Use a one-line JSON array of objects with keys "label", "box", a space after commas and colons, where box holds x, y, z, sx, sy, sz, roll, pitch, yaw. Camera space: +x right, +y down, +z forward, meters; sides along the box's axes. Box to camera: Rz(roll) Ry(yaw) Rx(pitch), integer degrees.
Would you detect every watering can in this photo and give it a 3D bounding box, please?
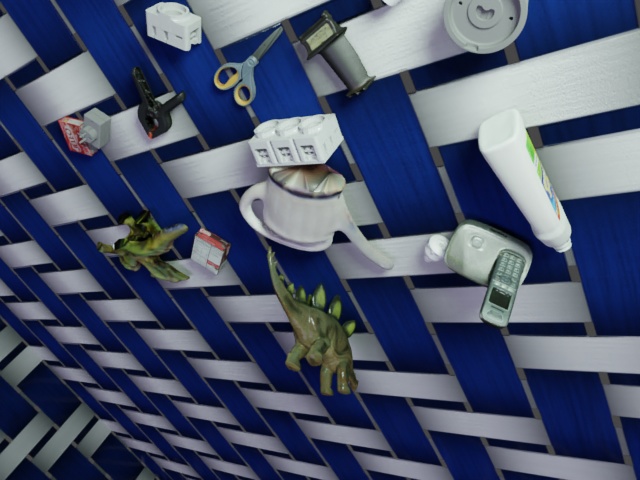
[{"label": "watering can", "box": [0.003, -0.053, 1.050, 0.348, 0.106, 0.219, 16, 136, 4]}]

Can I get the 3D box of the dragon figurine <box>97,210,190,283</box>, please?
[{"label": "dragon figurine", "box": [-0.451, 0.038, 1.434, 0.410, 0.125, 0.238, 1, 145, 34]}]
